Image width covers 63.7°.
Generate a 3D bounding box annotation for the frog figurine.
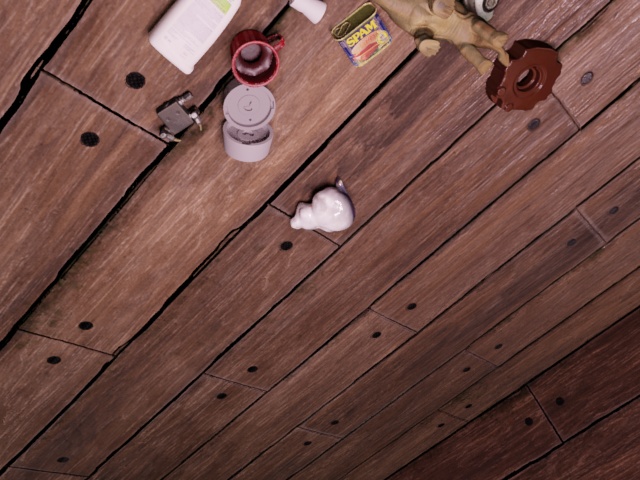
[{"bbox_3d":[0.004,-0.065,1.300,0.160,0.124,0.134,-28,154,-10],"label":"frog figurine"}]
